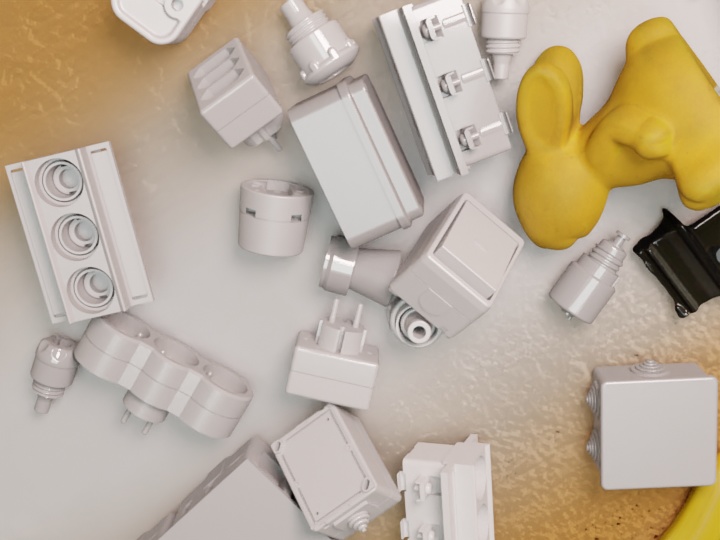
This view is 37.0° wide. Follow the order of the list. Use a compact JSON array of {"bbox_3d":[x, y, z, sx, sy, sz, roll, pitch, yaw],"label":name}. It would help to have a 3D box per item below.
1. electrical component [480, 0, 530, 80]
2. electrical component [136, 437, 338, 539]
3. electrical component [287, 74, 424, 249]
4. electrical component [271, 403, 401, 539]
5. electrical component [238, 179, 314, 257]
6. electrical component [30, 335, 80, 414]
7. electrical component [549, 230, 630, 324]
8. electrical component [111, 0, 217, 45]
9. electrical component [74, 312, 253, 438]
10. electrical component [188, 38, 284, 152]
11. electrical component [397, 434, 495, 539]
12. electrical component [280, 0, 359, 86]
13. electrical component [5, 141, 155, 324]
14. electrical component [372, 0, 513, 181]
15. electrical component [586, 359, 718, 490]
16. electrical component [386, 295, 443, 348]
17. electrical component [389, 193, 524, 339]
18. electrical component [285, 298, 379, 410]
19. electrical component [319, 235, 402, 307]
[{"bbox_3d":[0.105,-0.170,0.785,0.035,0.035,0.061,2,105,1],"label":"electrical component"},{"bbox_3d":[-0.116,0.236,0.867,0.186,0.060,0.105,-43,99,9],"label":"electrical component"},{"bbox_3d":[0.000,-0.081,0.784,0.057,0.078,0.113,-24,101,9],"label":"electrical component"},{"bbox_3d":[-0.014,0.162,0.831,0.062,0.061,0.096,-37,58,9],"label":"electrical component"},{"bbox_3d":[-0.065,-0.039,0.808,0.055,0.055,0.047,8,106,-1],"label":"electrical component"},{"bbox_3d":[-0.243,0.084,0.848,0.035,0.035,0.061,20,105,-3],"label":"electrical component"},{"bbox_3d":[0.178,0.005,0.820,0.040,0.040,0.078,33,101,-6],"label":"electrical component"},{"bbox_3d":[-0.128,-0.210,0.766,0.054,0.059,0.095,36,101,-7],"label":"electrical component"},{"bbox_3d":[-0.160,0.094,0.840,0.138,0.052,0.073,30,102,-5],"label":"electrical component"},{"bbox_3d":[-0.081,-0.117,0.788,0.047,0.065,0.076,-34,129,8],"label":"electrical component"},{"bbox_3d":[0.070,0.200,0.853,0.063,0.079,0.121,1,104,23],"label":"electrical component"},{"bbox_3d":[-0.034,-0.169,0.783,0.048,0.048,0.062,-34,93,8],"label":"electrical component"},{"bbox_3d":[-0.206,-0.029,0.806,0.079,0.063,0.121,-13,101,4],"label":"electrical component"},{"bbox_3d":[0.061,-0.133,0.772,0.063,0.078,0.121,-21,102,-1],"label":"electrical component"},{"bbox_3d":[0.228,0.120,0.841,0.100,0.048,0.099,-3,103,2],"label":"electrical component"},{"bbox_3d":[0.044,0.039,0.819,0.048,0.062,0.048,0,103,1],"label":"electrical component"},{"bbox_3d":[0.077,-0.010,0.793,0.062,0.096,0.061,40,138,-6],"label":"electrical component"},{"bbox_3d":[-0.017,0.060,0.832,0.066,0.047,0.076,13,102,-2],"label":"electrical component"},{"bbox_3d":[0.000,0.000,0.819,0.055,0.045,0.045,15,103,-2],"label":"electrical component"}]
